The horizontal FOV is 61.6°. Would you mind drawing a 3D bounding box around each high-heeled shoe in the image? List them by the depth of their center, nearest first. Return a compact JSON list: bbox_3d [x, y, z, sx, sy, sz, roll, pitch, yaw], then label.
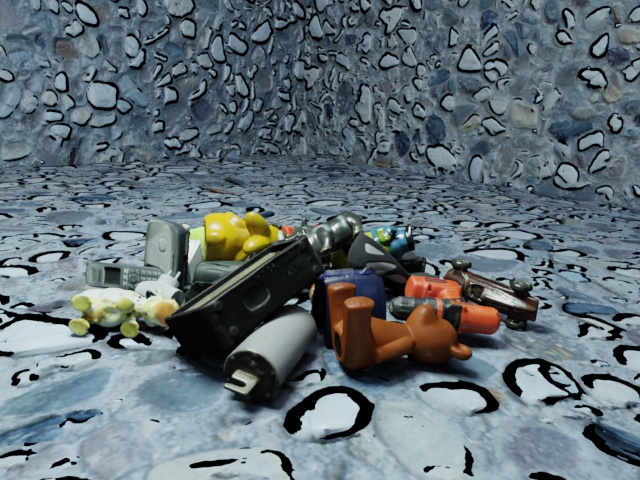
[{"bbox_3d":[0.167,0.046,1.073,0.249,0.145,0.086,-5,18,-25],"label":"high-heeled shoe"}]

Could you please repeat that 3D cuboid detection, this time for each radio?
[{"bbox_3d":[-0.107,0.080,0.811,0.229,0.073,0.131,-38,11,-36],"label":"radio"}]

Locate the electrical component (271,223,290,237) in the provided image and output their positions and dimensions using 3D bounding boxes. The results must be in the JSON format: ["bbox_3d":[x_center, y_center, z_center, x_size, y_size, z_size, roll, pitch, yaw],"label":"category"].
[{"bbox_3d":[-0.078,-0.002,1.223,0.078,0.045,0.102,23,9,-32],"label":"electrical component"}]

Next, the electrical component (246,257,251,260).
[{"bbox_3d":[-0.168,0.058,1.191,0.063,0.021,0.094,-1,15,-17],"label":"electrical component"}]

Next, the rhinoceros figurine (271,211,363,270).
[{"bbox_3d":[-0.002,-0.003,1.064,0.190,0.073,0.112,-22,57,-8],"label":"rhinoceros figurine"}]

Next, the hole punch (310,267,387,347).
[{"bbox_3d":[0.050,0.111,0.880,0.142,0.115,0.092,-2,24,-18],"label":"hole punch"}]

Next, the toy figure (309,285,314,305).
[{"bbox_3d":[0.014,0.100,1.005,0.064,0.057,0.154,11,17,9],"label":"toy figure"}]

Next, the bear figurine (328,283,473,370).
[{"bbox_3d":[0.119,0.128,0.795,0.196,0.131,0.120,-6,13,-11],"label":"bear figurine"}]

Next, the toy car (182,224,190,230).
[{"bbox_3d":[-0.342,0.013,1.217,0.056,0.073,0.202,4,15,4],"label":"toy car"}]

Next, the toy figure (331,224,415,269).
[{"bbox_3d":[0.109,0.020,1.122,0.180,0.082,0.089,-13,28,7],"label":"toy figure"}]

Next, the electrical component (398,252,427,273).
[{"bbox_3d":[0.153,0.055,1.209,0.134,0.058,0.115,-6,15,-32],"label":"electrical component"}]

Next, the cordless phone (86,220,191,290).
[{"bbox_3d":[-0.342,0.031,1.008,0.184,0.146,0.089,5,7,-3],"label":"cordless phone"}]

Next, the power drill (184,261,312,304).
[{"bbox_3d":[-0.139,0.085,0.986,0.232,0.085,0.207,4,19,10],"label":"power drill"}]

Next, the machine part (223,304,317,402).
[{"bbox_3d":[-0.064,0.153,0.752,0.079,0.079,0.243,7,15,15],"label":"machine part"}]

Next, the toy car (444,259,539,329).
[{"bbox_3d":[0.315,0.101,1.013,0.053,0.089,0.202,-4,18,-34],"label":"toy car"}]

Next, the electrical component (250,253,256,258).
[{"bbox_3d":[-0.132,0.021,1.242,0.075,0.047,0.119,25,5,-28],"label":"electrical component"}]

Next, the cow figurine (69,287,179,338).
[{"bbox_3d":[-0.310,0.112,0.877,0.167,0.068,0.098,3,9,-6],"label":"cow figurine"}]

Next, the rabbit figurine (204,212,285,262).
[{"bbox_3d":[-0.152,-0.007,1.109,0.173,0.122,0.162,5,-16,-17],"label":"rabbit figurine"}]
